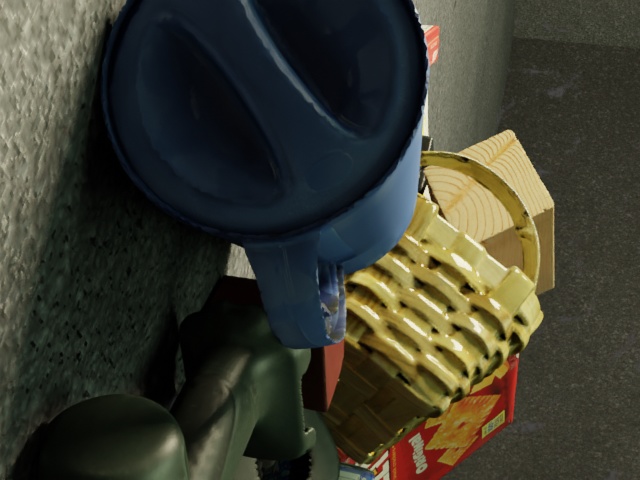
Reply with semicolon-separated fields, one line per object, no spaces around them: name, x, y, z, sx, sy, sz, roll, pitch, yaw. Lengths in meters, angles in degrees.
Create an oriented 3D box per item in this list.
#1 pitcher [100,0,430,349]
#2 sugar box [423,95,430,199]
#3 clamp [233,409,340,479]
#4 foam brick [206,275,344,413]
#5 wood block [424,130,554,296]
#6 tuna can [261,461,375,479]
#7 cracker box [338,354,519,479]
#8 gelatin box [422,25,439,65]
pitcher;-0.008;-0.037;0.533;0.149;0.145;0.242;-54;168;-3
sugar box;0.091;-0.094;1.113;0.093;0.048;0.176;63;24;-70
clamp;-0.036;0.175;0.651;0.164;0.036;0.210;2;76;-36
foam brick;-0.027;0.059;0.623;0.051;0.078;0.053;-63;158;-54
wood block;0.167;-0.007;1.033;0.206;0.091;0.090;62;4;-64
tuna can;-0.002;0.184;0.803;0.086;0.086;0.033;63;36;-70
cracker box;0.082;0.162;0.957;0.213;0.072;0.164;-33;144;-22
gelatin box;0.038;-0.141;0.776;0.073;0.089;0.030;-49;145;-69
